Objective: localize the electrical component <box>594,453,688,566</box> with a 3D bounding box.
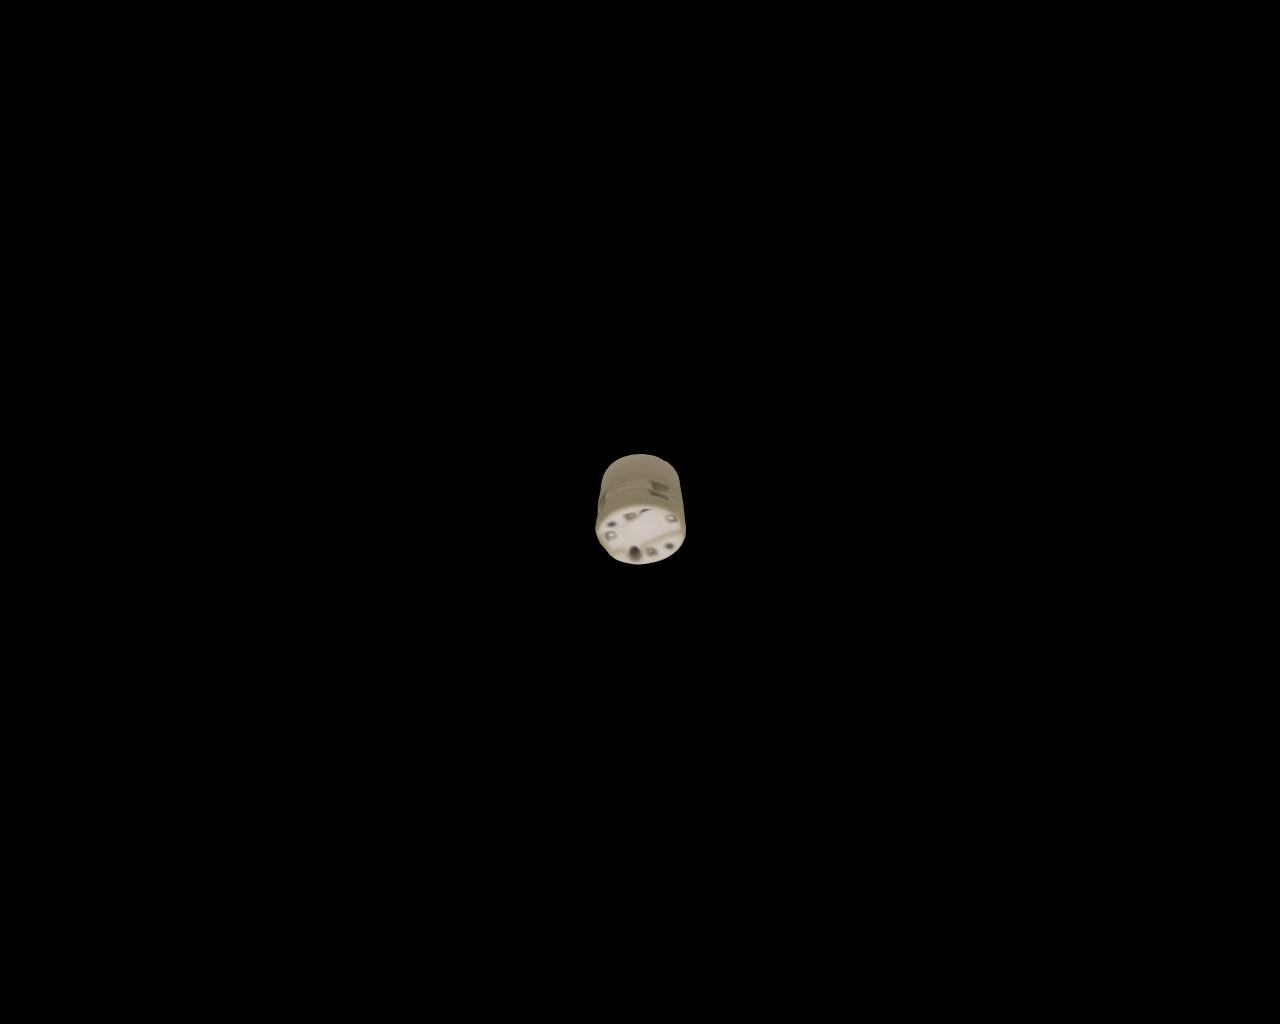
[{"bbox_3d":[0.001,-0.003,0.650,0.055,0.047,0.055,0,-43,0],"label":"electrical component"}]
